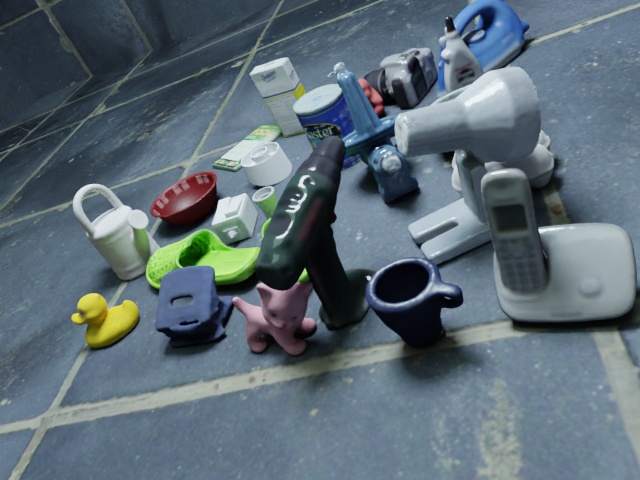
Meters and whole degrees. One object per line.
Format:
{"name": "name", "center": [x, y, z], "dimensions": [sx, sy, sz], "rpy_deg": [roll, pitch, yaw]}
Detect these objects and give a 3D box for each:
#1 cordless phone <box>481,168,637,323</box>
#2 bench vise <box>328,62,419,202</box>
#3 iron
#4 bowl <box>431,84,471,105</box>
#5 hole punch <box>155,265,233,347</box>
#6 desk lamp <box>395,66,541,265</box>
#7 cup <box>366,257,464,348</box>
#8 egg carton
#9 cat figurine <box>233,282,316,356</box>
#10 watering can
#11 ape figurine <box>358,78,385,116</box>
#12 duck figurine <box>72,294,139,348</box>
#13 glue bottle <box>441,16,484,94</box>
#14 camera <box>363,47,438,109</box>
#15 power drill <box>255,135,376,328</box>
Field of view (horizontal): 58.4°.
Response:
{"name": "cordless phone", "center": [0.252, 0.000, 0.616], "dimensions": [0.147, 0.185, 0.094], "rpy_deg": [-8, 37, 28]}
{"name": "bench vise", "center": [0.095, -0.189, 0.964], "dimensions": [0.121, 0.220, 0.206], "rpy_deg": [-36, 33, -13]}
{"name": "iron", "center": [0.317, -0.420, 1.199], "dimensions": [0.259, 0.142, 0.118], "rpy_deg": [-41, 35, -20]}
{"name": "bowl", "center": [0.264, -0.202, 0.994], "dimensions": [0.167, 0.075, 0.167], "rpy_deg": [-19, 33, 13]}
{"name": "hole punch", "center": [-0.201, 0.102, 0.891], "dimensions": [0.108, 0.091, 0.101], "rpy_deg": [-13, 35, 22]}
{"name": "desk lamp", "center": [0.198, -0.103, 0.774], "dimensions": [0.203, 0.214, 0.117], "rpy_deg": [-26, 32, 2]}
{"name": "cup", "center": [0.123, 0.082, 0.681], "dimensions": [0.117, 0.095, 0.092], "rpy_deg": [1, 42, 37]}
{"name": "egg carton", "center": [0.275, -0.116, 0.871], "dimensions": [0.150, 0.070, 0.107], "rpy_deg": [-12, 36, 23]}
{"name": "cat figurine", "center": [-0.062, 0.094, 0.776], "dimensions": [0.127, 0.118, 0.067], "rpy_deg": [-5, 39, 32]}
{"name": "watering can", "center": [-0.396, -0.025, 1.115], "dimensions": [0.172, 0.194, 0.101], "rpy_deg": [-17, 34, 17]}
{"name": "ape figurine", "center": [0.099, -0.305, 1.243], "dimensions": [0.077, 0.092, 0.076], "rpy_deg": [3, 43, 39]}
{"name": "duck figurine", "center": [-0.374, 0.127, 0.987], "dimensions": [0.104, 0.086, 0.077], "rpy_deg": [-28, 32, -1]}
{"name": "glue bottle", "center": [0.268, -0.347, 1.103], "dimensions": [0.078, 0.173, 0.037], "rpy_deg": [-26, 33, 2]}
{"name": "camera", "center": [0.168, -0.365, 1.268], "dimensions": [0.136, 0.101, 0.143], "rpy_deg": [4, 44, 40]}
{"name": "power drill", "center": [0.007, 0.003, 0.770], "dimensions": [0.075, 0.209, 0.230], "rpy_deg": [-1, 41, 35]}
